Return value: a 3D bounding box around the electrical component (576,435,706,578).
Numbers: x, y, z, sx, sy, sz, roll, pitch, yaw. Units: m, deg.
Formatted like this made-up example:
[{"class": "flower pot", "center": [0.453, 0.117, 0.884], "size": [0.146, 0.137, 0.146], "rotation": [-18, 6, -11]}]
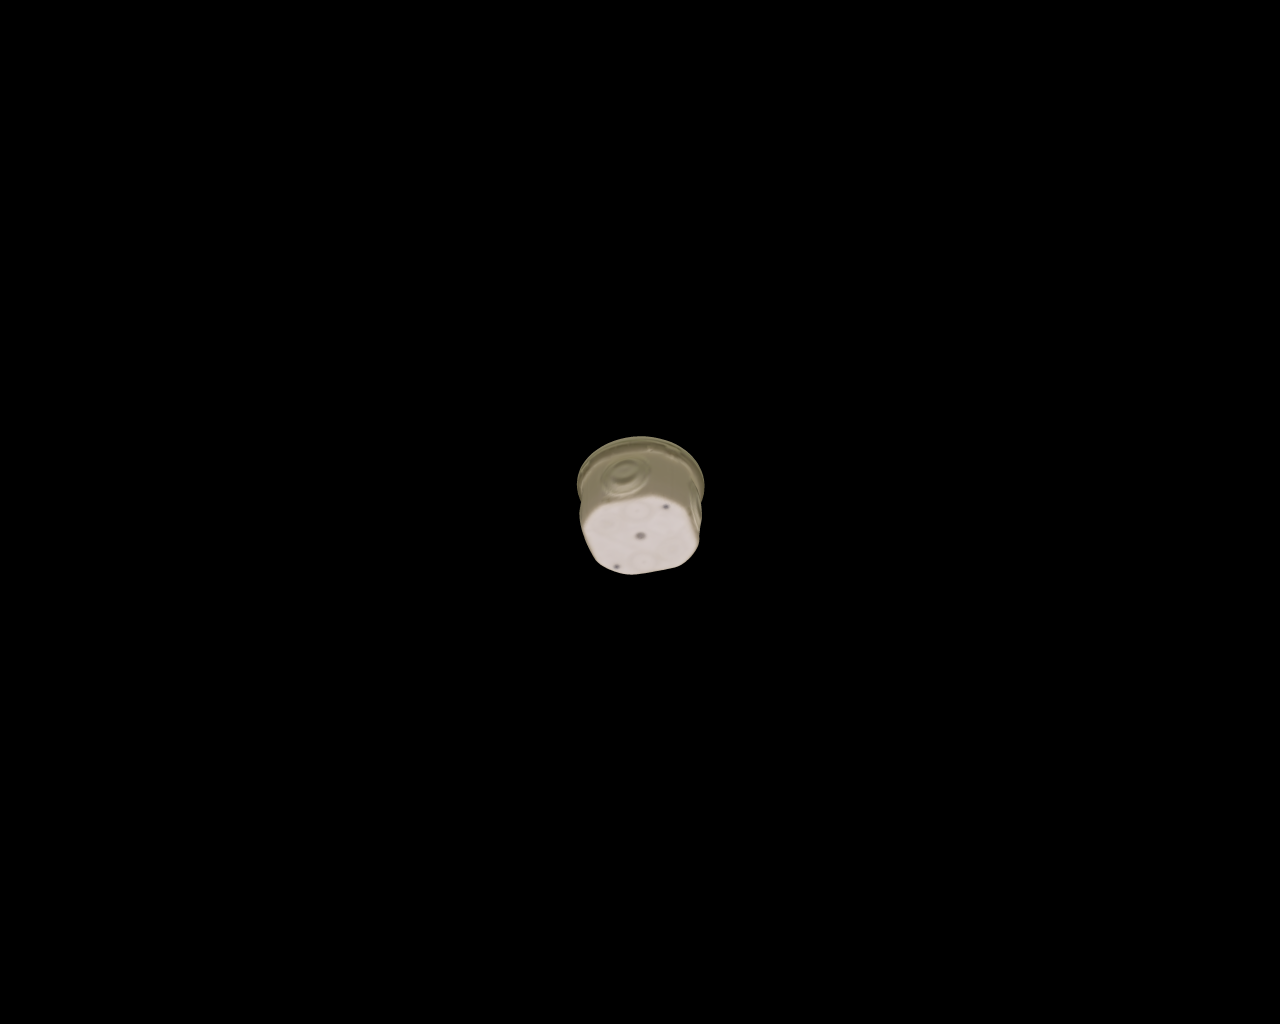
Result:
[{"class": "electrical component", "center": [0.001, -0.003, 0.650], "size": [0.080, 0.080, 0.051], "rotation": [0, 44, 0]}]
